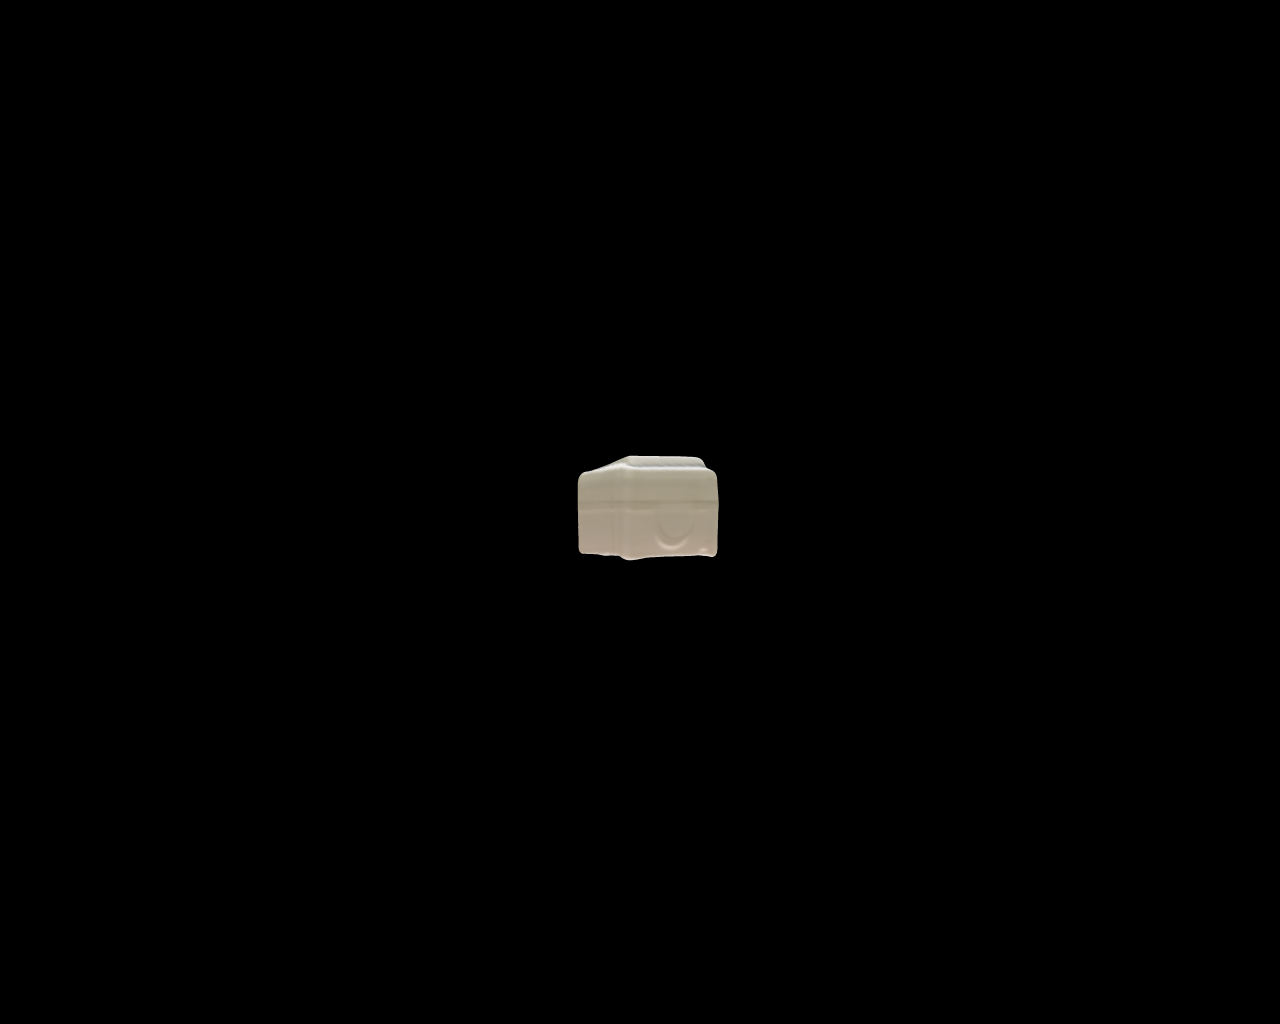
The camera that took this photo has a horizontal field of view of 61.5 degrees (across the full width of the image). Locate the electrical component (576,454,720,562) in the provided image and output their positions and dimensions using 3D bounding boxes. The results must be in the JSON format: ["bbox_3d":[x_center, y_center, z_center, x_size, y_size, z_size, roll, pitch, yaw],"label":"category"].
[{"bbox_3d":[0.001,-0.003,0.650,0.062,0.061,0.096,0,0,-24],"label":"electrical component"}]
